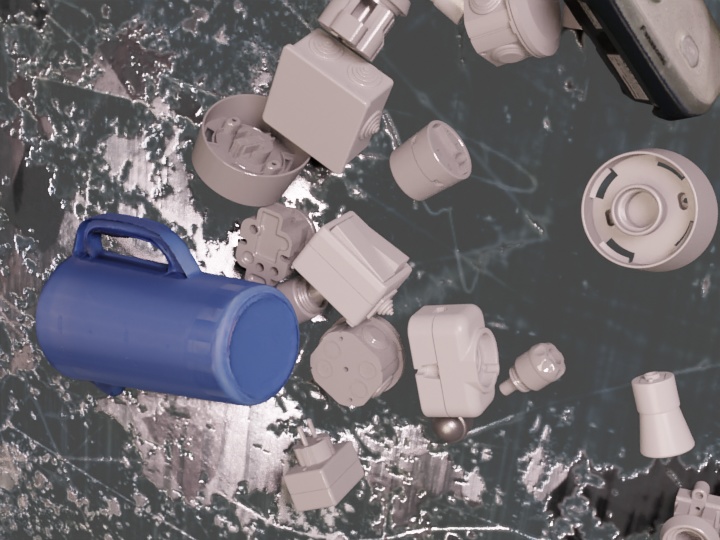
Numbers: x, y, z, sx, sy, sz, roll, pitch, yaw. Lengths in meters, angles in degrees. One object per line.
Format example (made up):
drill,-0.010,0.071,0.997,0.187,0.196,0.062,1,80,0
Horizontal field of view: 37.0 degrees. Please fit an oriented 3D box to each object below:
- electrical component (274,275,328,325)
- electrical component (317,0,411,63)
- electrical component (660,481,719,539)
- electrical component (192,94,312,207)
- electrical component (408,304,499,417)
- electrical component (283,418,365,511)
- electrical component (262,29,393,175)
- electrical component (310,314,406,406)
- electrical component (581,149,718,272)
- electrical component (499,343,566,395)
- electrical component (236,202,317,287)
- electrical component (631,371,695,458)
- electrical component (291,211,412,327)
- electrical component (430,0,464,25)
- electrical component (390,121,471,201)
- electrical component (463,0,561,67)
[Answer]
electrical component,-0.050,0.025,1.005,0.062,0.043,0.043,-23,96,30
electrical component,0.004,-0.210,0.882,0.058,0.078,0.057,36,96,0
electrical component,0.278,0.218,0.897,0.048,0.055,0.066,9,111,24
electrical component,-0.097,-0.106,0.956,0.099,0.099,0.064,40,127,9
electrical component,0.085,0.080,0.949,0.059,0.054,0.095,-3,105,28
electrical component,-0.041,0.182,1.041,0.047,0.066,0.076,-16,99,30
electrical component,-0.027,-0.145,0.918,0.100,0.048,0.099,37,140,10
electrical component,-0.002,0.083,0.996,0.080,0.051,0.080,9,111,24
electrical component,0.225,-0.046,0.843,0.099,0.064,0.099,2,94,29
electrical component,0.146,0.090,0.933,0.061,0.035,0.035,-40,87,34
electrical component,-0.075,-0.027,0.992,0.058,0.057,0.078,23,116,18
electrical component,0.247,0.117,0.888,0.044,0.044,0.065,-10,97,29
electrical component,0.000,0.000,0.960,0.096,0.062,0.061,44,121,7
electrical component,0.068,-0.228,0.861,0.065,0.044,0.044,42,120,3
electrical component,0.058,-0.090,0.905,0.047,0.055,0.055,-30,92,35
electrical component,0.118,-0.198,0.824,0.051,0.080,0.080,-11,102,35
